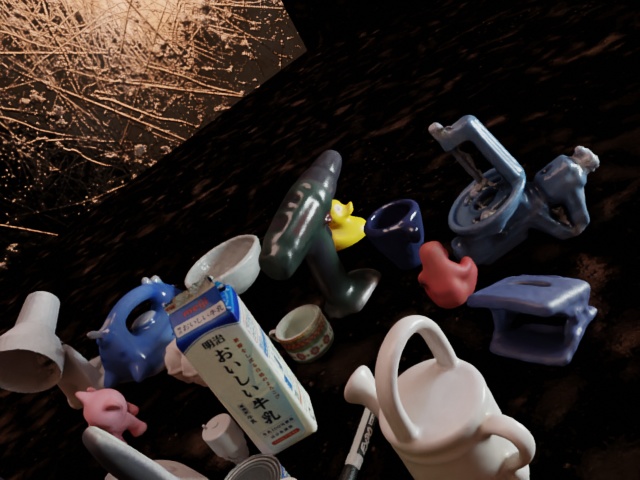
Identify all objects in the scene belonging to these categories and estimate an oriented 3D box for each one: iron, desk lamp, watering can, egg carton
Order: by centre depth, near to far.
[{"bbox_3d":[0.096,0.152,0.502,0.172,0.194,0.101,-17,28,29],"label":"watering can"},{"bbox_3d":[-0.182,0.170,0.944,0.107,0.069,0.150,-5,35,44],"label":"egg carton"},{"bbox_3d":[-0.475,0.208,1.035,0.118,0.214,0.203,-26,25,12],"label":"desk lamp"},{"bbox_3d":[-0.321,0.147,1.062,0.118,0.142,0.258,-18,27,27],"label":"iron"}]

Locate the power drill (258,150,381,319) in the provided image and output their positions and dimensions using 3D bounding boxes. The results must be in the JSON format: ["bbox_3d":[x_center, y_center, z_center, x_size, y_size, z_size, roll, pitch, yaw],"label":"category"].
[{"bbox_3d":[0.008,0.003,0.872,0.075,0.209,0.230,-7,33,42],"label":"power drill"}]

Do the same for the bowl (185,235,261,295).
[{"bbox_3d":[-0.177,0.067,1.130,0.167,0.075,0.167,-25,25,13],"label":"bowl"}]

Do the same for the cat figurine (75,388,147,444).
[{"bbox_3d":[-0.327,0.262,0.878,0.067,0.118,0.127,-41,26,-21],"label":"cat figurine"}]

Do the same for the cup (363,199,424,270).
[{"bbox_3d":[0.131,0.001,0.872,0.092,0.095,0.117,-36,25,-10],"label":"cup"}]

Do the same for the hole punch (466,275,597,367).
[{"bbox_3d":[0.230,0.070,0.629,0.108,0.091,0.101,1,39,50],"label":"hole punch"}]

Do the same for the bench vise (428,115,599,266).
[{"bbox_3d":[0.244,-0.088,0.758,0.207,0.220,0.121,-32,24,-1],"label":"bench vise"}]

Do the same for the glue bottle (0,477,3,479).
[{"bbox_3d":[-0.323,0.332,0.670,0.037,0.173,0.078,-36,25,-11],"label":"glue bottle"}]

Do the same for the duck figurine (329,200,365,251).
[{"bbox_3d":[0.028,-0.032,1.067,0.104,0.086,0.077,-25,25,13],"label":"duck figurine"}]

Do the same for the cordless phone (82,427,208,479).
[{"bbox_3d":[-0.210,0.262,0.657,0.147,0.185,0.094,-2,38,48],"label":"cordless phone"}]

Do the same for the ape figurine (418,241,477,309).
[{"bbox_3d":[0.163,0.040,0.764,0.077,0.092,0.076,-12,31,37],"label":"ape figurine"}]
